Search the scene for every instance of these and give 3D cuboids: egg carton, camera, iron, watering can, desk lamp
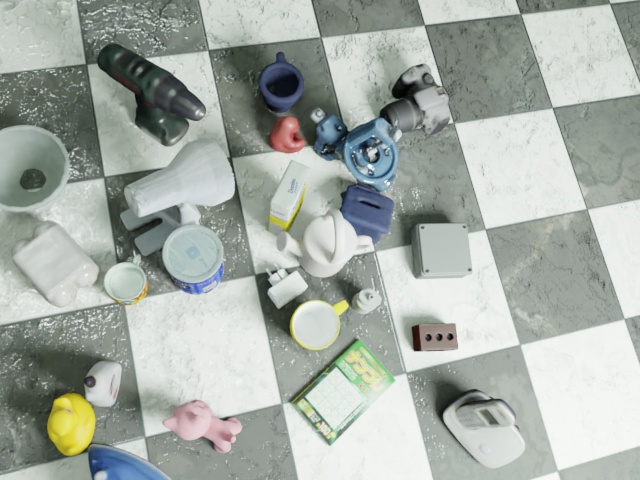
[{"bbox_3d":[-0.480,0.044,1.037,0.150,0.069,0.107,45,74,4],"label":"egg carton"},{"bbox_3d":[0.193,-0.291,1.215,0.137,0.100,0.143,-23,80,-14],"label":"camera"},{"bbox_3d":[-0.301,0.434,0.929,0.258,0.141,0.119,44,74,4],"label":"iron"},{"bbox_3d":[0.010,0.006,1.061,0.173,0.194,0.101,-24,80,-14],"label":"watering can"},{"bbox_3d":[-0.260,-0.076,1.028,0.203,0.213,0.118,-31,82,-15],"label":"desk lamp"}]

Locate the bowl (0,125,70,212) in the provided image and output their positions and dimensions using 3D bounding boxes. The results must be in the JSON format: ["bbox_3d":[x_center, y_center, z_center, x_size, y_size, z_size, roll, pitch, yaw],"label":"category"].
[{"bbox_3d":[-0.545,-0.125,1.067,0.167,0.074,0.167,2,75,-9],"label":"bowl"}]

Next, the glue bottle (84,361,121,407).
[{"bbox_3d":[-0.367,0.238,0.952,0.037,0.173,0.078,4,75,-8],"label":"glue bottle"}]

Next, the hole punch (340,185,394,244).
[{"bbox_3d":[0.090,-0.059,1.145,0.108,0.091,0.101,19,74,-4],"label":"hole punch"}]

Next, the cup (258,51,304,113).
[{"bbox_3d":[-0.083,-0.316,1.180,0.092,0.095,0.118,-2,76,-9],"label":"cup"}]

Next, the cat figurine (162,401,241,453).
[{"bbox_3d":[-0.201,0.320,0.987,0.128,0.117,0.067,26,73,-2],"label":"cat figurine"}]

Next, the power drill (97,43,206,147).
[{"bbox_3d":[-0.302,-0.260,1.071,0.229,0.208,0.076,35,73,1],"label":"power drill"}]

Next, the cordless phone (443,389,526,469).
[{"bbox_3d":[0.315,0.341,1.030,0.094,0.185,0.147,-42,85,-16],"label":"cordless phone"}]

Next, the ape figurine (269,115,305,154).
[{"bbox_3d":[-0.065,-0.220,1.160,0.076,0.092,0.078,-15,79,-12],"label":"ape figurine"}]

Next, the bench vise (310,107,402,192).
[{"bbox_3d":[0.069,-0.186,1.106,0.207,0.219,0.121,20,74,-3],"label":"bench vise"}]

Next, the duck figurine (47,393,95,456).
[{"bbox_3d":[-0.428,0.313,0.969,0.077,0.086,0.104,-11,78,-11],"label":"duck figurine"}]
